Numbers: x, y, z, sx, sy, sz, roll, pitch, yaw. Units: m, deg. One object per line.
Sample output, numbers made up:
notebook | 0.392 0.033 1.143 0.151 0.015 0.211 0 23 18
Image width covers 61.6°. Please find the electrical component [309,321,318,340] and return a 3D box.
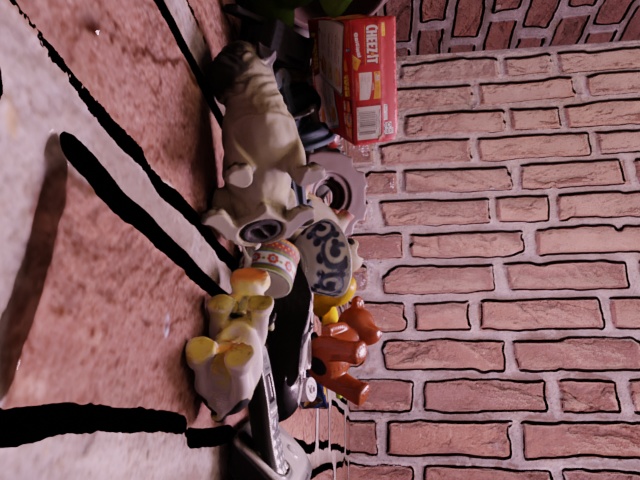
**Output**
electrical component | -0.017 0.211 1.116 0.045 0.078 0.102 -54 136 -34

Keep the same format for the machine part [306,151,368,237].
machine part | 0.010 -0.083 1.007 0.056 0.179 0.179 -4 -92 62

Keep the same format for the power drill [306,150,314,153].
power drill | -0.026 -0.234 1.109 0.232 0.086 0.207 37 55 -79

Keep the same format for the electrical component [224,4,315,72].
electrical component | -0.072 -0.260 0.696 0.119 0.075 0.047 3 104 -50

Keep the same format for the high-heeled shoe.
high-heeled shoe | -0.060 0.130 0.779 0.145 0.086 0.249 105 -15 -59

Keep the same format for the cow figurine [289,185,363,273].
cow figurine | -0.002 -0.003 0.922 0.127 0.194 0.086 -58 -154 -7

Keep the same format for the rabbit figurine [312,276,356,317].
rabbit figurine | 0.004 0.073 1.046 0.162 0.121 0.173 -58 -143 11

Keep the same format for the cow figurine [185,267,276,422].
cow figurine | -0.084 0.104 0.571 0.167 0.068 0.098 -75 168 -58

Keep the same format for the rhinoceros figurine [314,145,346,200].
rhinoceros figurine | 0.002 -0.178 1.200 0.073 0.112 0.190 75 23 -54

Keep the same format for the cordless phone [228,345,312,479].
cordless phone | -0.066 0.216 0.656 0.146 0.089 0.184 34 50 -81

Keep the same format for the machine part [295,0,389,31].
machine part | 0.016 -0.426 0.845 0.201 0.201 0.087 12 60 -37

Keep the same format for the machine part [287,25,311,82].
machine part | -0.051 -0.333 0.931 0.079 0.079 0.243 81 11 -45

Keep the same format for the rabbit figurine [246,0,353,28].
rabbit figurine | -0.047 -0.341 0.732 0.159 0.170 0.121 29 44 -30

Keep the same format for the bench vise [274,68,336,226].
bench vise | -0.045 -0.125 0.773 0.224 0.129 0.240 -70 153 -65

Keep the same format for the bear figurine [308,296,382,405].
bear figurine | 0.065 0.190 0.979 0.196 0.132 0.120 -26 119 -49

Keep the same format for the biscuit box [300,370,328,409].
biscuit box | -0.021 0.281 1.093 0.202 0.059 0.063 79 11 -53

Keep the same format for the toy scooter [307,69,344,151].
toy scooter | 0.002 -0.234 0.964 0.135 0.075 0.183 -52 145 -43

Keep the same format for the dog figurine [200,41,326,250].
dog figurine | -0.080 -0.105 0.607 0.172 0.121 0.191 -53 -136 43
